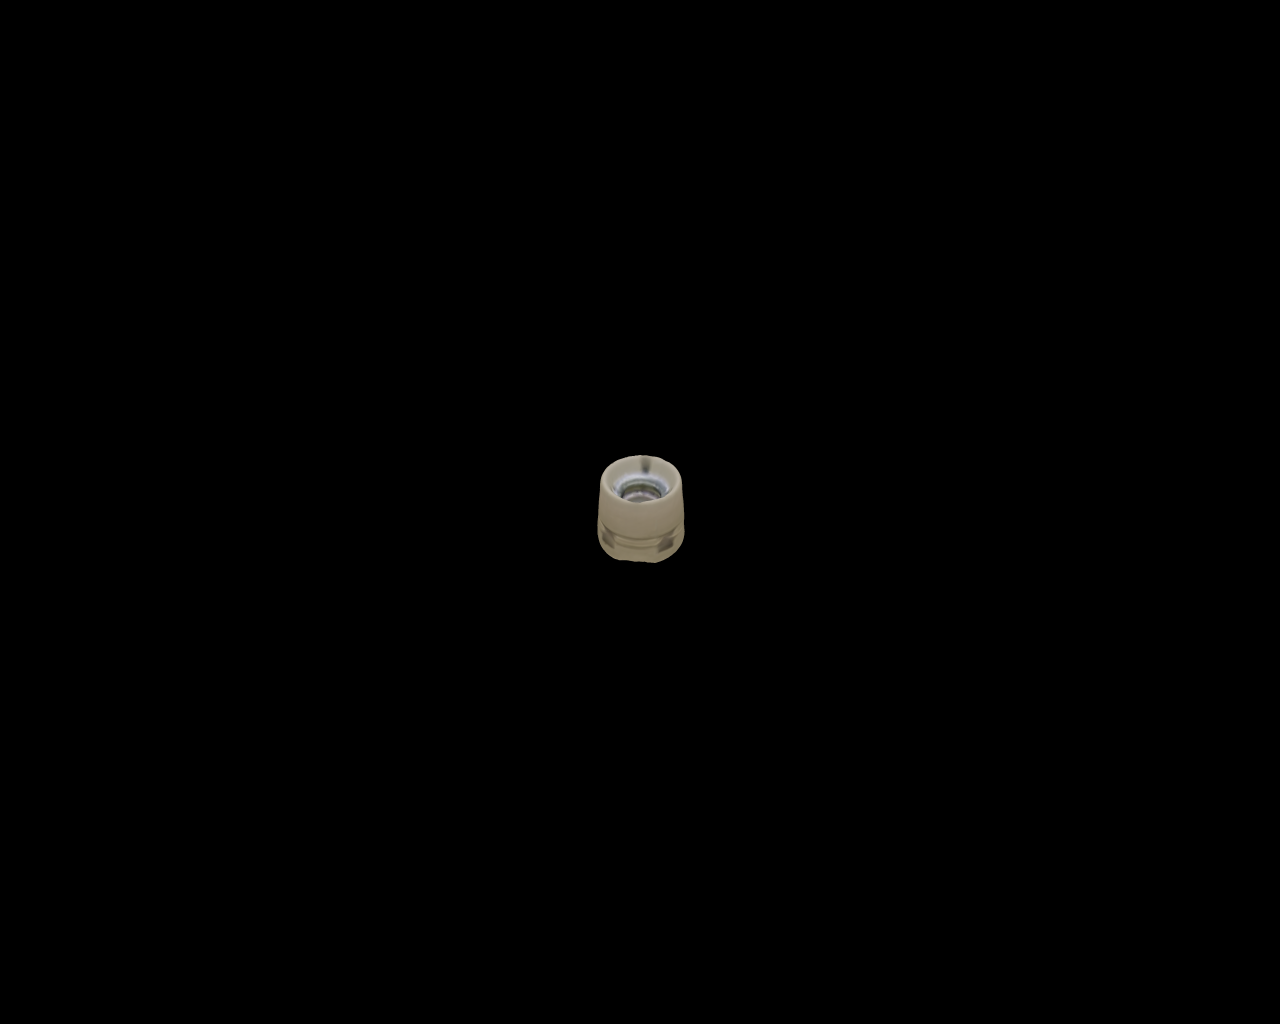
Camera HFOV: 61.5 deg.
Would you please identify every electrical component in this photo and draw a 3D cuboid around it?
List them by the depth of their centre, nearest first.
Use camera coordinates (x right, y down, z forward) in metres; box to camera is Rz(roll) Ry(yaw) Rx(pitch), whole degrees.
[{"bbox_3d":[0.001,-0.003,0.650,0.055,0.047,0.055,0,40,0],"label":"electrical component"}]
